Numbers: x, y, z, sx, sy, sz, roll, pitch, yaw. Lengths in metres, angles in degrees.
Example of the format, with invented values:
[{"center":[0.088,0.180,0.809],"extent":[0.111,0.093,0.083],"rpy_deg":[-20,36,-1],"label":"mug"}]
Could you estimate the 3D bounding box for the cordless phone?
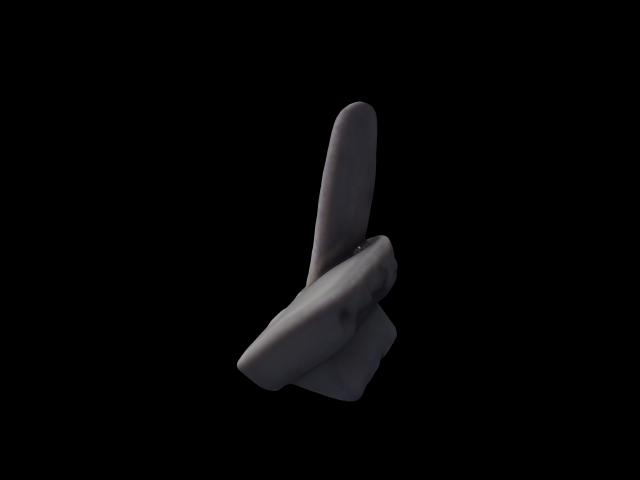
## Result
[{"center":[0.004,0.001,0.400],"extent":[0.094,0.185,0.148],"rpy_deg":[6,19,17],"label":"cordless phone"}]
